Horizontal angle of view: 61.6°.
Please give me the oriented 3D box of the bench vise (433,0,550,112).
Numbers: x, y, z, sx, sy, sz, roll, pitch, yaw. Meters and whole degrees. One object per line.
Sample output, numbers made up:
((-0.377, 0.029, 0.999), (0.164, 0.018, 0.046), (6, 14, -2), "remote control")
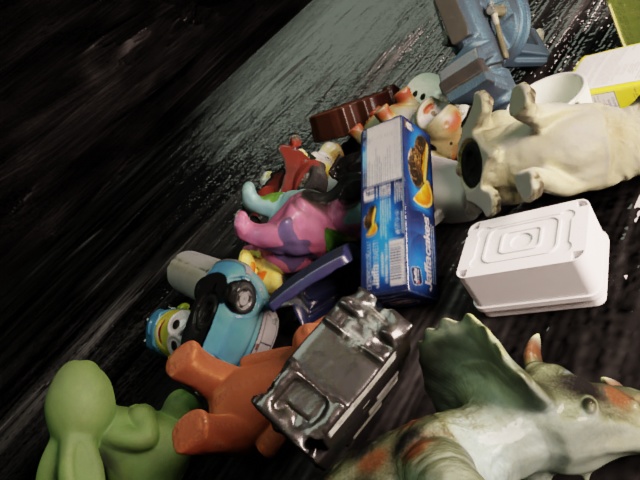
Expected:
((0.253, -0.260, 0.739), (0.240, 0.223, 0.129), (-16, -18, -40), "bench vise")

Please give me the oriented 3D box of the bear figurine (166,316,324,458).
((-0.033, 0.126, 0.519), (0.196, 0.131, 0.120), (-37, 43, 16), "bear figurine")

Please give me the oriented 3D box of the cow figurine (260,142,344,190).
((-0.032, -0.109, 0.956), (0.167, 0.068, 0.098), (-30, 32, 23), "cow figurine")

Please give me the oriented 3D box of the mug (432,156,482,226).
((0.137, -0.052, 0.638), (0.107, 0.080, 0.109), (14, 55, 49), "mug")

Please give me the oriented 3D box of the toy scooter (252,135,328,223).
((-0.055, -0.092, 0.877), (0.184, 0.075, 0.135), (-42, 48, 40), "toy scooter")

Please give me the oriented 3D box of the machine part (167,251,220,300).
((-0.184, 0.063, 0.864), (0.079, 0.079, 0.243), (-49, 28, -20), "machine part")

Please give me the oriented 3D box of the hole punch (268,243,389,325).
((0.006, 0.055, 0.625), (0.142, 0.092, 0.116), (-37, 22, 12), "hole punch")

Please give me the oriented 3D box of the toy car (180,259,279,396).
((-0.102, 0.110, 0.651), (0.109, 0.103, 0.161), (-2, 68, 54), "toy car")

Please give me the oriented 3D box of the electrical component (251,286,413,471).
((0.015, 0.111, 0.411), (0.058, 0.134, 0.115), (38, 71, 23), "electrical component")

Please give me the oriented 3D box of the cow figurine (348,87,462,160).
((0.134, -0.151, 0.778), (0.085, 0.127, 0.195), (-46, 13, -17), "cow figurine")

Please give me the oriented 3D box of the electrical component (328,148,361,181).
((0.078, -0.102, 0.797), (0.119, 0.074, 0.048), (-17, 33, 45), "electrical component")

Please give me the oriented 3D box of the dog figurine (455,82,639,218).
((0.249, -0.087, 0.525), (0.191, 0.121, 0.172), (-5, 11, -13), "dog figurine")

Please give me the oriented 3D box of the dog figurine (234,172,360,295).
((-0.001, -0.002, 0.721), (0.219, 0.191, 0.108), (3, 32, 4), "dog figurine")

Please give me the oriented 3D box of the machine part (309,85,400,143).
((0.067, -0.229, 0.980), (0.179, 0.056, 0.179), (-19, 14, 5), "machine part")

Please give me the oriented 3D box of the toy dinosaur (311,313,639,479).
((0.034, 0.196, 0.337), (0.405, 0.131, 0.192), (-40, 14, 5), "toy dinosaur")

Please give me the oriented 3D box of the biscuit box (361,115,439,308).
((0.085, -0.030, 0.587), (0.059, 0.062, 0.202), (-15, 65, 39), "biscuit box")

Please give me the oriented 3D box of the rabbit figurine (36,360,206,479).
((-0.234, 0.211, 0.580), (0.121, 0.170, 0.159), (-18, 32, 37), "rabbit figurine")

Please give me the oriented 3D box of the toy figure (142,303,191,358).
((-0.192, 0.131, 0.760), (0.089, 0.082, 0.180), (-18, 3, -35), "toy figure")
